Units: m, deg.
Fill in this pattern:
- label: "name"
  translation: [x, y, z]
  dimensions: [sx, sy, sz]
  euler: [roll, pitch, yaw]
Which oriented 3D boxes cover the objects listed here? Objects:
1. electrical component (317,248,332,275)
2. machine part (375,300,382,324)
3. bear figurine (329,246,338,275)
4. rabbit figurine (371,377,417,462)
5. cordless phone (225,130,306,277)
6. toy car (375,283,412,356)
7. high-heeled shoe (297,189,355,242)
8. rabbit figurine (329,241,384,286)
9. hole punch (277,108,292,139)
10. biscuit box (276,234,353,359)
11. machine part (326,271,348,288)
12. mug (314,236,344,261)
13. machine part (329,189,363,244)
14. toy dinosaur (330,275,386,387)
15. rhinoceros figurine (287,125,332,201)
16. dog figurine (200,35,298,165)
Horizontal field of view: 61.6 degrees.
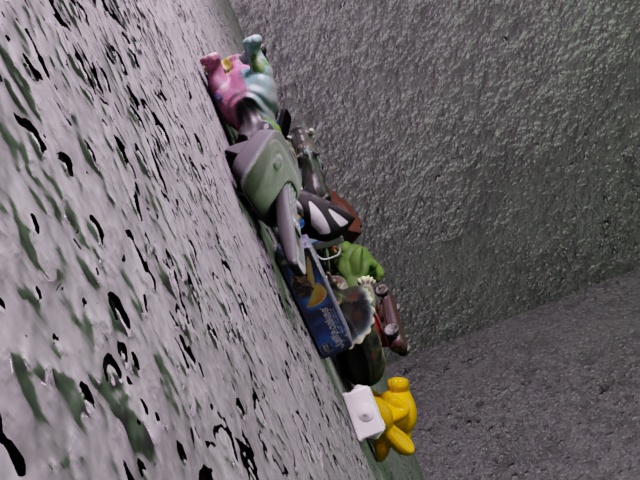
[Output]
- label: "electrical component"
  translation: [-0.001, 0.065, 1.291]
  dimensions: [0.074, 0.048, 0.119]
  euler: [59, 26, -61]
- label: "machine part"
  translation: [0.100, 0.181, 1.590]
  dimensions: [0.201, 0.087, 0.201]
  euler: [96, -27, -71]
- label: "bear figurine"
  translation: [0.011, 0.027, 1.464]
  dimensions: [0.195, 0.132, 0.120]
  euler: [44, 15, -34]
- label: "rabbit figurine"
  translation: [0.130, 0.375, 1.127]
  dimensions: [0.173, 0.122, 0.162]
  euler: [35, 40, -58]
- label: "cordless phone"
  translation: [-0.064, -0.047, 0.755]
  dimensions: [0.146, 0.089, 0.184]
  euler: [64, 9, -57]
- label: "toy car"
  translation: [0.172, 0.190, 1.304]
  dimensions: [0.089, 0.053, 0.202]
  euler: [52, 18, -34]
- label: "high-heeled shoe"
  translation: [-0.041, -0.107, 0.944]
  dimensions: [0.086, 0.145, 0.248]
  euler: [-92, 162, -82]
- label: "rabbit figurine"
  translation: [0.092, 0.084, 1.301]
  dimensions: [0.170, 0.121, 0.158]
  euler: [-94, 166, -57]
- label: "hole punch"
  translation: [-0.120, -0.237, 1.215]
  dimensions: [0.142, 0.092, 0.115]
  euler: [-24, 123, -89]
- label: "biscuit box"
  translation: [-0.008, 0.095, 0.890]
  dimensions: [0.063, 0.059, 0.202]
  euler: [-106, 173, -71]
- label: "machine part"
  translation: [0.050, 0.169, 1.227]
  dimensions: [0.079, 0.079, 0.243]
  euler: [-106, 173, -64]
- label: "mug"
  translation: [-0.003, -0.004, 1.244]
  dimensions: [0.081, 0.107, 0.109]
  euler: [-3, 74, -86]
- label: "machine part"
  translation: [0.033, -0.065, 1.390]
  dimensions: [0.179, 0.056, 0.179]
  euler: [33, 27, -19]
- label: "toy dinosaur"
  translation: [0.078, 0.220, 1.098]
  dimensions: [0.192, 0.131, 0.404]
  euler: [-82, 157, -59]
- label: "rhinoceros figurine"
  translation: [-0.028, -0.169, 1.237]
  dimensions: [0.112, 0.073, 0.190]
  euler: [47, 28, -79]
- label: "dog figurine"
  translation: [-0.109, -0.204, 0.881]
  dimensions: [0.191, 0.108, 0.219]
  euler: [-108, 180, -82]
